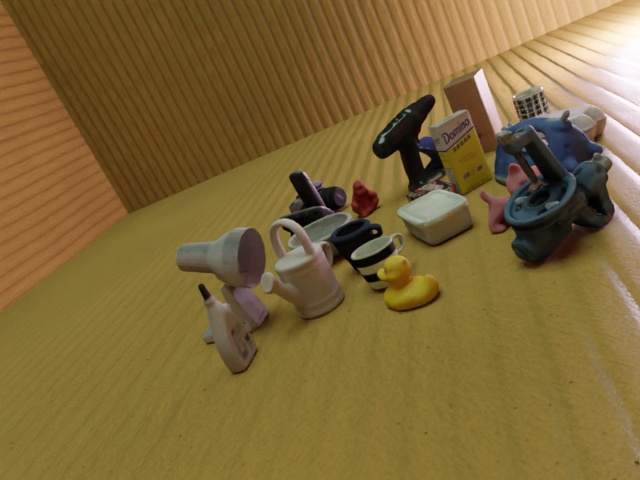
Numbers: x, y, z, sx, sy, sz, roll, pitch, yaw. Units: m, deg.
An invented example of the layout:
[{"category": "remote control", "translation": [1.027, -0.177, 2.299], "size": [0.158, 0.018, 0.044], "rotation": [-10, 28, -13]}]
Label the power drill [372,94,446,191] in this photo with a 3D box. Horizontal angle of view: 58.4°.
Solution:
[{"category": "power drill", "translation": [0.252, -0.250, 1.524], "size": [0.230, 0.209, 0.075], "rotation": [-34, 19, -23]}]

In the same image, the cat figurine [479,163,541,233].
[{"category": "cat figurine", "translation": [0.361, -0.089, 1.065], "size": [0.127, 0.118, 0.067], "rotation": [-19, 19, 22]}]

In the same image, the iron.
[{"category": "iron", "translation": [0.445, -0.194, 1.209], "size": [0.119, 0.142, 0.257], "rotation": [-34, 19, -24]}]

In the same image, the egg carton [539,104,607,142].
[{"category": "egg carton", "translation": [0.580, -0.261, 1.330], "size": [0.107, 0.069, 0.149], "rotation": [-37, 21, -31]}]

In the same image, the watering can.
[{"category": "watering can", "translation": [-0.039, 0.050, 1.098], "size": [0.100, 0.194, 0.173], "rotation": [-17, 20, 26]}]

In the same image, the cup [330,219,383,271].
[{"category": "cup", "translation": [0.090, 0.013, 1.190], "size": [0.117, 0.095, 0.092], "rotation": [-13, 22, 35]}]

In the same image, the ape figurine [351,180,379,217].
[{"category": "ape figurine", "translation": [0.113, -0.116, 1.529], "size": [0.077, 0.092, 0.076], "rotation": [-24, 18, 6]}]

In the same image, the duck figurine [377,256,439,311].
[{"category": "duck figurine", "translation": [0.145, 0.066, 0.977], "size": [0.104, 0.086, 0.078], "rotation": [-11, 23, 39]}]

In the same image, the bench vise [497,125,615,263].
[{"category": "bench vise", "translation": [0.365, -0.100, 0.920], "size": [0.208, 0.220, 0.121], "rotation": [-36, 20, -29]}]

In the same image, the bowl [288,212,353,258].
[{"category": "bowl", "translation": [0.012, 0.005, 1.354], "size": [0.167, 0.075, 0.167], "rotation": [-23, 18, 8]}]

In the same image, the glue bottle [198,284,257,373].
[{"category": "glue bottle", "translation": [-0.174, 0.151, 1.033], "size": [0.037, 0.173, 0.078], "rotation": [-18, 19, 23]}]

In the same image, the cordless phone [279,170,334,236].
[{"category": "cordless phone", "translation": [-0.054, -0.096, 1.549], "size": [0.147, 0.185, 0.094], "rotation": [-16, 20, 29]}]

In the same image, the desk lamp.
[{"category": "desk lamp", "translation": [-0.189, 0.088, 1.168], "size": [0.202, 0.214, 0.118], "rotation": [-17, 20, 27]}]

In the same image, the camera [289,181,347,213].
[{"category": "camera", "translation": [-0.002, -0.118, 1.681], "size": [0.136, 0.101, 0.143], "rotation": [-6, 26, 47]}]

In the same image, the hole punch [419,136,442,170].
[{"category": "hole punch", "translation": [0.335, -0.255, 1.619], "size": [0.100, 0.091, 0.109], "rotation": [-15, 21, 31]}]
